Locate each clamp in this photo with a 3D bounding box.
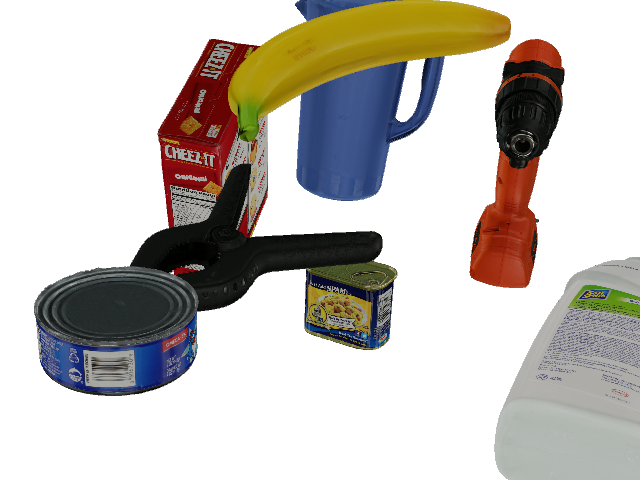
[{"bbox_3d":[-0.078,0.002,0.845,0.209,0.036,0.165,-23,41,-34],"label":"clamp"}]

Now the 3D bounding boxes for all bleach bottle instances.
[{"bbox_3d":[0.192,0.074,0.689,0.103,0.068,0.250,14,28,21],"label":"bleach bottle"}]

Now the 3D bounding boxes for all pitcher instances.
[{"bbox_3d":[0.046,-0.173,1.285,0.144,0.243,0.149,-5,28,-24],"label":"pitcher"}]

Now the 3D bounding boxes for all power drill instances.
[{"bbox_3d":[0.165,-0.057,0.893,0.057,0.188,0.184,12,32,10],"label":"power drill"}]

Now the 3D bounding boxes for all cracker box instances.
[{"bbox_3d":[-0.108,-0.076,1.120,0.072,0.214,0.164,10,47,9],"label":"cracker box"}]

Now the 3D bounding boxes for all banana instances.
[{"bbox_3d":[0.019,-0.107,0.625,0.197,0.070,0.037,-26,-31,-25],"label":"banana"}]

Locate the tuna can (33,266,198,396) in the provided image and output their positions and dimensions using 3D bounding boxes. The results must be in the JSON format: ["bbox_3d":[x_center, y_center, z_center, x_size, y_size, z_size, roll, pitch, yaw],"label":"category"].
[{"bbox_3d":[-0.108,0.047,0.571,0.086,0.034,0.086,2,25,-1],"label":"tuna can"}]

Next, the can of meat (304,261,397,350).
[{"bbox_3d":[0.031,0.066,1.178,0.102,0.084,0.057,15,28,26],"label":"can of meat"}]
